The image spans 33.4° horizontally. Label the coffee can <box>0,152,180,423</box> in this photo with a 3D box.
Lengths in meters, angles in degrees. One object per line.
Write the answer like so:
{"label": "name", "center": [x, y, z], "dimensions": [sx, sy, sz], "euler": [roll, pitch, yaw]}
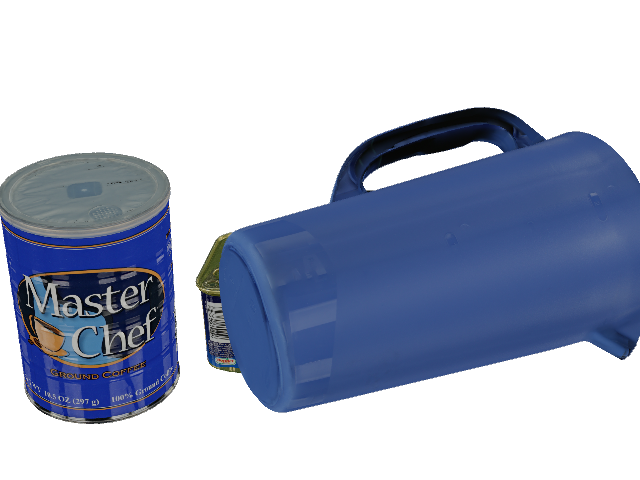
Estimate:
{"label": "coffee can", "center": [-0.143, 0.029, 0.674], "dimensions": [0.103, 0.140, 0.103], "euler": [1, 29, -1]}

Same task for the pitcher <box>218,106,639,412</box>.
{"label": "pitcher", "center": [0.064, 0.012, 0.647], "dimensions": [0.242, 0.145, 0.149], "euler": [-13, 20, -19]}

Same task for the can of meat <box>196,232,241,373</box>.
{"label": "can of meat", "center": [-0.068, 0.053, 0.925], "dimensions": [0.057, 0.084, 0.102], "euler": [3, 29, 8]}

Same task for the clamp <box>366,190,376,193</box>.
{"label": "clamp", "center": [0.140, -0.012, 0.848], "dimensions": [0.209, 0.036, 0.165], "euler": [-20, 49, -19]}
